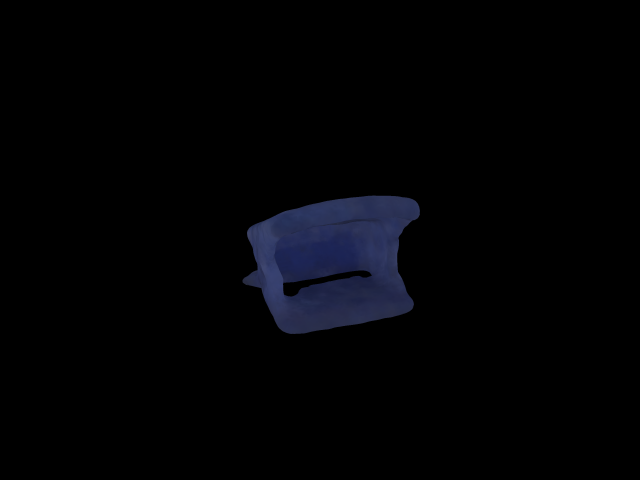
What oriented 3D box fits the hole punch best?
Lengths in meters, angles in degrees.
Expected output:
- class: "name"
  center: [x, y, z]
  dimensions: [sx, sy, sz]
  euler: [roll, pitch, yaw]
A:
- class: "hole punch"
  center: [0.004, 0.001, 0.400]
  dimensions: [0.109, 0.091, 0.101]
  euler: [-8, 26, -17]
